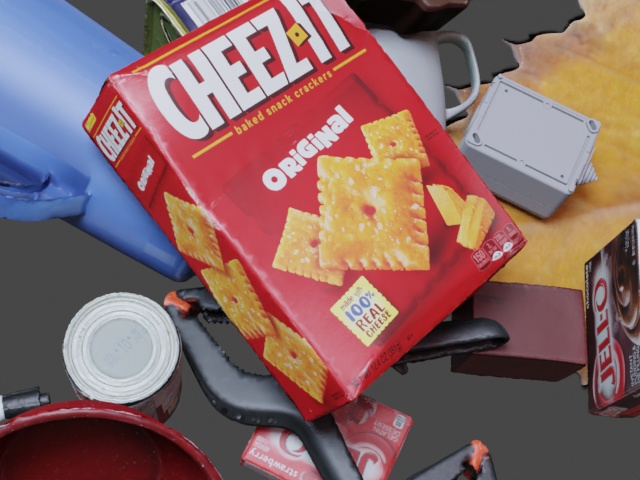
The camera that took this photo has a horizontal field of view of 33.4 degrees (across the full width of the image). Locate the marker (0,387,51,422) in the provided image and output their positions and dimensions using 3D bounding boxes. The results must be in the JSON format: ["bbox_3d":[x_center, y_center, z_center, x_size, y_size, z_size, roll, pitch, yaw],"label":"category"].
[{"bbox_3d":[-0.229,0.110,0.661,0.121,0.020,0.020,-9,71,-10],"label":"marker"}]

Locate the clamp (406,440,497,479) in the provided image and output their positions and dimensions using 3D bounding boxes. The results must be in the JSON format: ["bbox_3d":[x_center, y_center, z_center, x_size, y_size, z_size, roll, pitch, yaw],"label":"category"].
[{"bbox_3d":[0.075,0.209,0.654,0.120,0.039,0.171,35,69,3],"label":"clamp"}]

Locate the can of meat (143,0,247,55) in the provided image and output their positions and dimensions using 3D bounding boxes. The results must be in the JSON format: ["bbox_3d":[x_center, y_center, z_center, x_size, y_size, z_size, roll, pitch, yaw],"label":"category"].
[{"bbox_3d":[-0.070,-0.141,0.732,0.083,0.102,0.057,-33,79,-20],"label":"can of meat"}]

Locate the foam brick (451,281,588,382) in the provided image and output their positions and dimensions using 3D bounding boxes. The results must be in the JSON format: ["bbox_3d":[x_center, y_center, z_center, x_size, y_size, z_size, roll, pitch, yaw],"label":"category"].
[{"bbox_3d":[0.131,0.061,0.710,0.078,0.051,0.053,6,68,-6],"label":"foam brick"}]

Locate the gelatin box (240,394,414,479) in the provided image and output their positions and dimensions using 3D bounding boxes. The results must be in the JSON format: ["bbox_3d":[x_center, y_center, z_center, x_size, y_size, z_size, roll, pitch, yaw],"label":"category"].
[{"bbox_3d":[0.005,0.129,0.679,0.089,0.030,0.073,27,68,3],"label":"gelatin box"}]

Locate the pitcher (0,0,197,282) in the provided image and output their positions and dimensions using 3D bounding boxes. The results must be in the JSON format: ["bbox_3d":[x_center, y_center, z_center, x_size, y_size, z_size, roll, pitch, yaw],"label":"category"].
[{"bbox_3d":[-0.163,-0.072,0.678,0.243,0.145,0.149,32,85,2],"label":"pitcher"}]

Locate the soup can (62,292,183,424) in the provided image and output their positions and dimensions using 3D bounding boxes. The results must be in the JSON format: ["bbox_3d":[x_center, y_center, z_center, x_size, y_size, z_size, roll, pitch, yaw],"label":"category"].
[{"bbox_3d":[-0.117,0.077,0.643,0.068,0.102,0.068,2,70,-7],"label":"soup can"}]

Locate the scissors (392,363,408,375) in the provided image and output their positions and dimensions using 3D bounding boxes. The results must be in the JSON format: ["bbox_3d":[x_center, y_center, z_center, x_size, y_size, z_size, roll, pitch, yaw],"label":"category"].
[{"bbox_3d":[-0.005,0.001,0.733,0.096,0.016,0.202,-7,71,-8],"label":"scissors"}]

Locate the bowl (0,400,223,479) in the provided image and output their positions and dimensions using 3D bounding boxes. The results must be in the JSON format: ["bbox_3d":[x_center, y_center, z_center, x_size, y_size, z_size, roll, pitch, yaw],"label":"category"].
[{"bbox_3d":[-0.130,0.143,0.579,0.162,0.162,0.055,-4,27,-9],"label":"bowl"}]

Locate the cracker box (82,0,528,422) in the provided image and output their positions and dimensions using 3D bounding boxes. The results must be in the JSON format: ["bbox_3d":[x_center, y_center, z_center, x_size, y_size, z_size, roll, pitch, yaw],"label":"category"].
[{"bbox_3d":[-0.004,-0.032,0.613,0.164,0.072,0.214,-36,89,-32],"label":"cracker box"}]

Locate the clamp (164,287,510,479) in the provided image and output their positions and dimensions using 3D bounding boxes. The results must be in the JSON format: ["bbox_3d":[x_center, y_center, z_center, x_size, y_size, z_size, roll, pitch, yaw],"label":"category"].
[{"bbox_3d":[0.002,0.076,0.659,0.210,0.036,0.164,31,69,16],"label":"clamp"}]

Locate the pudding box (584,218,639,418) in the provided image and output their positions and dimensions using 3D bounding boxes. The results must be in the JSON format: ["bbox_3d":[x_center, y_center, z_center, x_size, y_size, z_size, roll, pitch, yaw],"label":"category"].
[{"bbox_3d":[0.207,0.054,0.702,0.039,0.090,0.113,9,68,-7],"label":"pudding box"}]
